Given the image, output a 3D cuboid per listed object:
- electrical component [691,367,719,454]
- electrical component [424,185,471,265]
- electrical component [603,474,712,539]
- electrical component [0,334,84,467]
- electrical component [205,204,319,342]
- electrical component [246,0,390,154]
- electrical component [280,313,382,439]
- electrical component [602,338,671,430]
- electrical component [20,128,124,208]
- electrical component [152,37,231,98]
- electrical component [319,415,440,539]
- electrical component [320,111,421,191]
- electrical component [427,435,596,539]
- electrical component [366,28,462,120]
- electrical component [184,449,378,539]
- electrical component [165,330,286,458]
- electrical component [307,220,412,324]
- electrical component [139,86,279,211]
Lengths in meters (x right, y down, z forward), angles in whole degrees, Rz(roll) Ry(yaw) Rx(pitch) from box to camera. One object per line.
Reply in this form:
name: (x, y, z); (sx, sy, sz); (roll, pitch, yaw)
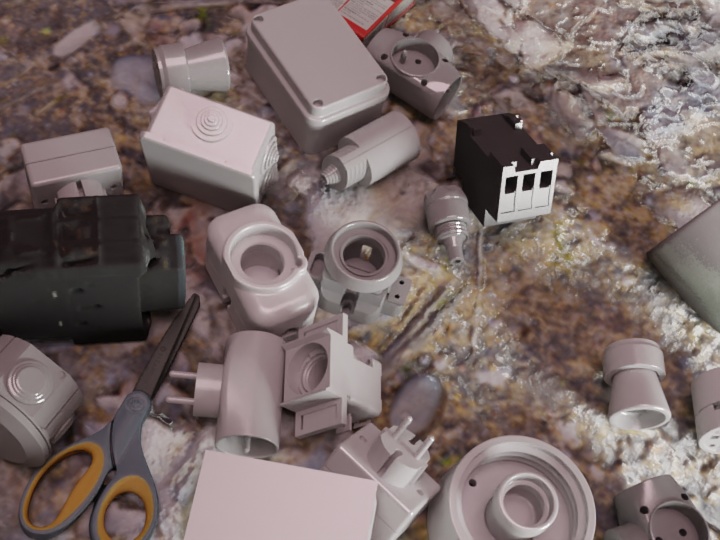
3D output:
electrical component: (0.270, 0.101, 0.781); (0.055, 0.055, 0.047); (4, 56, -7)
electrical component: (0.070, -0.034, 0.835); (0.035, 0.035, 0.061); (-3, 64, -11)
electrical component: (0.191, 0.186, 0.723); (0.079, 0.044, 0.077); (-13, 64, -17)
electrical component: (-0.223, 0.085, 0.692); (0.080, 0.080, 0.051); (29, 55, 8)
electrical component: (-0.071, 0.003, 0.775); (0.054, 0.059, 0.095); (-21, 66, -20)
electrical component: (-0.036, -0.162, 0.877); (0.078, 0.057, 0.113); (-25, 67, -22)
electrical component: (-0.018, 0.076, 0.738); (0.064, 0.042, 0.081); (32, 48, -43)
electrical component: (0.201, 0.083, 0.784); (0.045, 0.045, 0.055); (6, 60, -6)
electrical component: (-0.207, -0.056, 0.793); (0.066, 0.047, 0.076); (-14, 64, -17)
electrical component: (-0.136, -0.162, 0.868); (0.055, 0.045, 0.045); (-12, 63, -15)
electrical component: (0.020, 0.128, 0.702); (0.066, 0.076, 0.047); (41, 28, 14)
electrical component: (0.003, -0.089, 0.851); (0.081, 0.043, 0.043); (-31, 70, -24)
electrical component: (0.103, 0.162, 0.713); (0.108, 0.060, 0.108); (4, 60, -7)
electrical component: (0.053, -0.176, 0.908); (0.077, 0.044, 0.079); (35, 61, 11)
electrical component: (-0.057, 0.212, 0.636); (0.105, 0.060, 0.186); (9, 69, 6)
electrical component: (-0.092, 0.083, 0.734); (0.079, 0.044, 0.077); (6, 60, -6)
electrical component: (0.000, 0.000, 0.791); (0.078, 0.057, 0.058); (19, 59, 1)
electrical component: (-0.110, -0.087, 0.799); (0.100, 0.099, 0.048); (20, 72, 2)
